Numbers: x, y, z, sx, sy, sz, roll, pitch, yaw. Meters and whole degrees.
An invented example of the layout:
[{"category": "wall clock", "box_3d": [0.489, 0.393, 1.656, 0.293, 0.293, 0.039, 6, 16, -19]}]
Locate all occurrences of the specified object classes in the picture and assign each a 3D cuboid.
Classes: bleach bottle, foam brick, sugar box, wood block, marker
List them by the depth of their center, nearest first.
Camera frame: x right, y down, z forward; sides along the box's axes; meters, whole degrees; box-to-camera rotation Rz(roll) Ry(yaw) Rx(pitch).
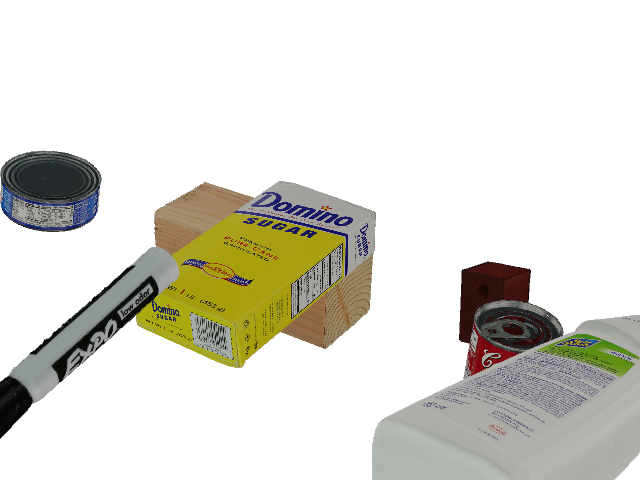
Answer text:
[{"category": "marker", "box_3d": [-0.105, 0.044, 0.456, 0.020, 0.020, 0.121, 0, 34, 42]}, {"category": "bleach bottle", "box_3d": [0.147, 0.096, 0.605, 0.250, 0.068, 0.103, -19, 27, -40]}, {"category": "sugar box", "box_3d": [-0.043, 0.018, 0.780, 0.093, 0.048, 0.176, 20, 40, 27]}, {"category": "foam brick", "box_3d": [0.176, 0.066, 1.077, 0.053, 0.078, 0.051, 11, 18, 40]}, {"category": "wood block", "box_3d": [-0.059, 0.022, 1.077, 0.206, 0.091, 0.090, 19, 33, 27]}]

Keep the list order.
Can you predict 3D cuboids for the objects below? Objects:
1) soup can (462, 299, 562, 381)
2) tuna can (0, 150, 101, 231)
[{"category": "soup can", "box_3d": [0.146, 0.107, 0.837, 0.068, 0.102, 0.068, 4, 30, -3]}, {"category": "tuna can", "box_3d": [-0.237, -0.043, 0.936, 0.086, 0.034, 0.086, 9, 32, -6]}]
